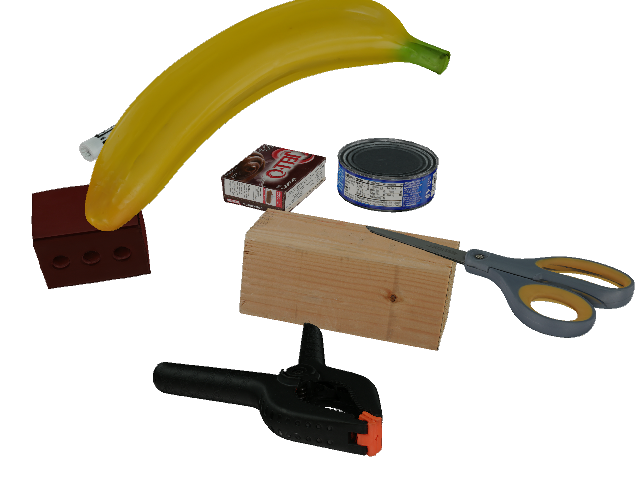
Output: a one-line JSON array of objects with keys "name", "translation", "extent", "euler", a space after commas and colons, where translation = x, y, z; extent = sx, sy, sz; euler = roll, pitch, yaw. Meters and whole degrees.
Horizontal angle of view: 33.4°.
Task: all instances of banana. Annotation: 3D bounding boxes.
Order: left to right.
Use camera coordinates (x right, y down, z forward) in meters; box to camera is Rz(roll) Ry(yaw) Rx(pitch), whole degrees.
[{"name": "banana", "translation": [-0.035, -0.074, 0.514], "extent": [0.197, 0.070, 0.037], "euler": [-28, -34, -16]}]

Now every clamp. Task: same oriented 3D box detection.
[{"name": "clamp", "translation": [-0.013, 0.117, 0.862], "extent": [0.164, 0.036, 0.210], "euler": [-17, 23, -39]}]

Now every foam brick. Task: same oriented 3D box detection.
[{"name": "foam brick", "translation": [-0.167, -0.005, 0.778], "extent": [0.078, 0.051, 0.053], "euler": [-9, -42, -5]}]

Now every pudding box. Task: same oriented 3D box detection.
[{"name": "pudding box", "translation": [-0.056, -0.076, 1.318], "extent": [0.090, 0.039, 0.113], "euler": [13, 34, 23]}]

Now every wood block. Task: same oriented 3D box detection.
[{"name": "wood block", "translation": [0.030, 0.038, 1.092], "extent": [0.206, 0.091, 0.090], "euler": [10, 22, 10]}]

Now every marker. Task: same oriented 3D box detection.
[{"name": "marker", "translation": [-0.179, -0.109, 1.017], "extent": [0.020, 0.020, 0.120], "euler": [0, 29, 43]}]

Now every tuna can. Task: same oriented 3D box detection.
[{"name": "tuna can", "translation": [0.057, -0.056, 0.910], "extent": [0.086, 0.034, 0.086], "euler": [2, 27, -1]}]

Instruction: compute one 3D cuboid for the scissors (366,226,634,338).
[{"name": "scissors", "translation": [0.114, 0.026, 0.745], "extent": [0.202, 0.016, 0.096], "euler": [9, 31, 19]}]
